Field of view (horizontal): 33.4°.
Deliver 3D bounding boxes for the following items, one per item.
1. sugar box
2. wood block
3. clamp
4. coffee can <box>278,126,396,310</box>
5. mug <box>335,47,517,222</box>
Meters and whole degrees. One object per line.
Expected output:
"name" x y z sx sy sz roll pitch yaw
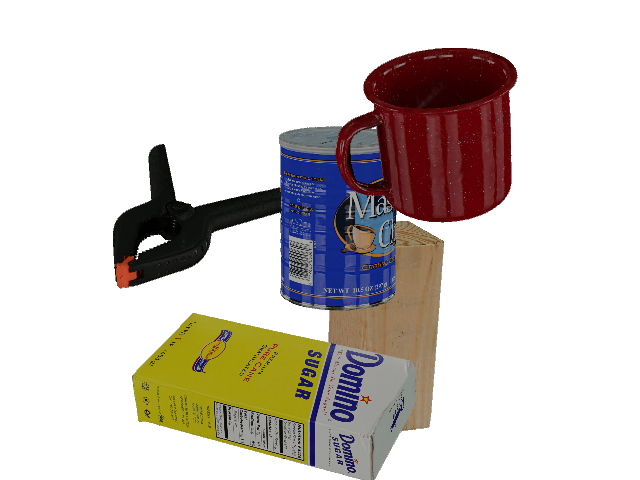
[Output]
"sugar box" -0.030 0.104 0.737 0.176 0.048 0.093 8 29 20
"wood block" 0.066 0.091 1.131 0.090 0.206 0.091 -4 17 -21
"clamp" -0.148 -0.025 1.055 0.165 0.036 0.209 23 41 21
"coffee can" 0.015 -0.022 0.924 0.103 0.140 0.103 0 15 0
"mug" 0.066 -0.061 0.663 0.117 0.081 0.093 -17 33 -13
